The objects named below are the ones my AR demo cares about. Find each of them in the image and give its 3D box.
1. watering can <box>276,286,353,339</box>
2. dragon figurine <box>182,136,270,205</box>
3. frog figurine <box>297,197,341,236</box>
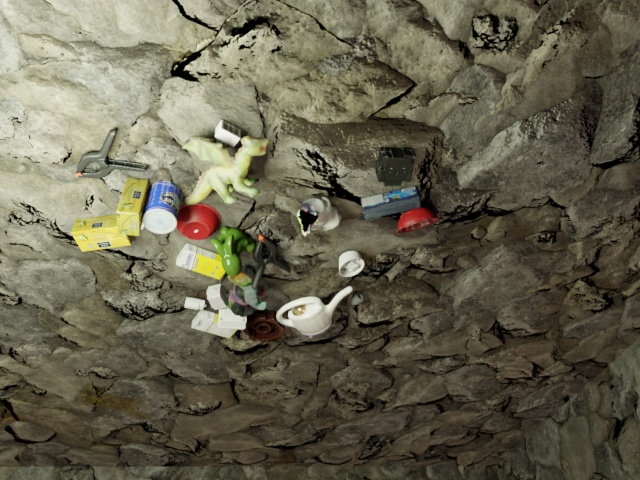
[{"bbox_3d":[-0.003,0.300,2.124,0.346,0.106,0.219,-18,135,11],"label":"watering can"},{"bbox_3d":[-0.320,-0.223,1.568,0.408,0.125,0.238,-12,129,23],"label":"dragon figurine"},{"bbox_3d":[0.005,-0.089,1.770,0.161,0.124,0.134,-19,139,-43],"label":"frog figurine"}]
